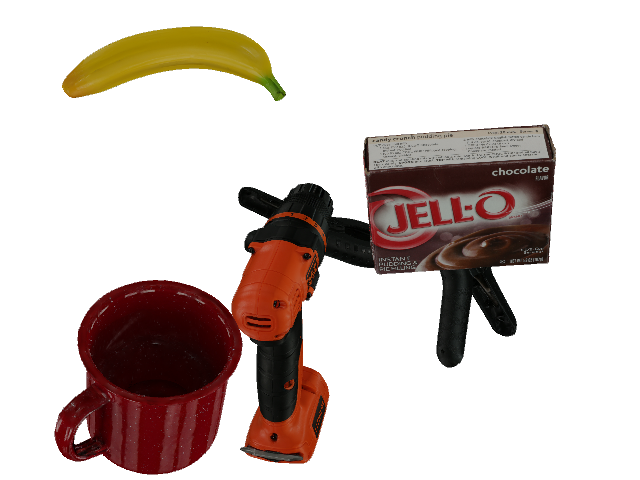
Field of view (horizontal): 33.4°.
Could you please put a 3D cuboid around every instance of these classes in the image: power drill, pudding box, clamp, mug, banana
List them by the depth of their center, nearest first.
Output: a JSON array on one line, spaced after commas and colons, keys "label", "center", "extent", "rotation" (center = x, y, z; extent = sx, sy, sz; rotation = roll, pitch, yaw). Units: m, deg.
[{"label": "mug", "center": [-0.105, 0.090, 0.626], "extent": [0.093, 0.082, 0.117], "rotation": [36, 48, 23]}, {"label": "pudding box", "center": [0.085, -0.024, 0.656], "extent": [0.113, 0.039, 0.090], "rotation": [-5, -43, 4]}, {"label": "power drill", "center": [-0.025, 0.067, 0.848], "extent": [0.057, 0.188, 0.184], "rotation": [6, 32, 13]}, {"label": "banana", "center": [-0.131, -0.161, 0.958], "extent": [0.197, 0.069, 0.037], "rotation": [-1, -33, -4]}, {"label": "clamp", "center": [0.127, 0.029, 0.967], "extent": [0.039, 0.171, 0.120], "rotation": [-10, 13, 34]}, {"label": "clamp", "center": [0.005, -0.002, 1.183], "extent": [0.210, 0.036, 0.164], "rotation": [15, 20, -5]}]
